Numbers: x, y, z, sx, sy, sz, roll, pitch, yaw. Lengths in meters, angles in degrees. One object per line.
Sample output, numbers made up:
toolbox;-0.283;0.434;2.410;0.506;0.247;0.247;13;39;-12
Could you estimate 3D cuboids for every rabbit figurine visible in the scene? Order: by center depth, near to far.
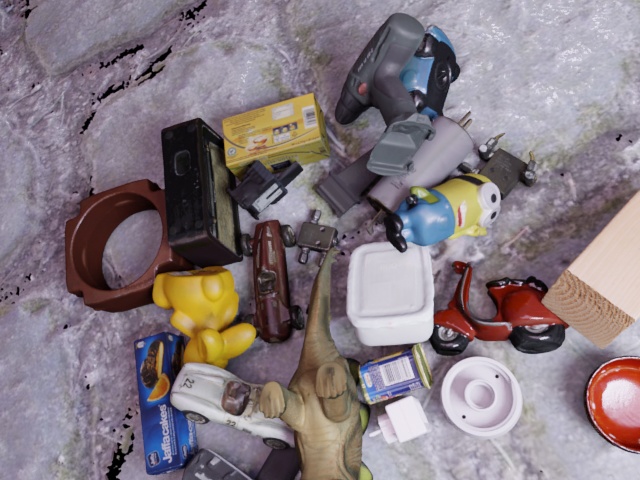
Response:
rabbit figurine;-0.165;0.131;0.813;0.163;0.122;0.173;8;98;48

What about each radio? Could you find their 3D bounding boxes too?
radio;-0.194;-0.077;0.884;0.073;0.131;0.229;-16;68;12

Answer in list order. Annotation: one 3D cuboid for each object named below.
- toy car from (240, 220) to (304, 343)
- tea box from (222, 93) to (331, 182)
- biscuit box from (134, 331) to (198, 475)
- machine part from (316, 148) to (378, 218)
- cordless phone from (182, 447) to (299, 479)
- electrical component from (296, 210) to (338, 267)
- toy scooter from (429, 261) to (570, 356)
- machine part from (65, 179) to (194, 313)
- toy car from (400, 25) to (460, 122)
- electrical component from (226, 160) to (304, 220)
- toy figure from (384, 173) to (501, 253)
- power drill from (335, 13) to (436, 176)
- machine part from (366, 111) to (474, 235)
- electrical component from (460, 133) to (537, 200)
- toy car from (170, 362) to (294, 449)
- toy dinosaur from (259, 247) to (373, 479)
toy car;-0.079;0.061;0.848;0.089;0.053;0.202;-12;70;15
tea box;-0.075;-0.173;0.918;0.170;0.068;0.098;-12;67;13
biscuit box;-0.236;0.246;0.823;0.063;0.059;0.203;-18;68;9
machine part;0.063;-0.104;0.872;0.139;0.039;0.084;-39;61;2
cordless phone;-0.104;0.322;0.760;0.147;0.088;0.184;26;69;24
electrical component;-0.002;-0.003;0.863;0.063;0.021;0.094;10;73;19
toy scooter;0.237;0.087;0.736;0.184;0.075;0.135;-5;59;13
machine part;-0.324;0.012;0.917;0.202;0.087;0.201;-16;68;9
toy car;0.154;-0.255;0.872;0.103;0.109;0.161;13;86;43
electrical component;-0.088;-0.095;0.891;0.119;0.074;0.048;-46;67;2
toy figure;0.174;-0.044;0.767;0.180;0.082;0.089;-19;53;-15
power drill;0.093;-0.196;0.801;0.086;0.232;0.207;10;53;-20
machine part;0.152;-0.104;0.823;0.079;0.079;0.243;41;86;24
electrical component;0.274;-0.109;0.808;0.078;0.045;0.102;-43;66;-3
toy car;-0.106;0.229;0.747;0.202;0.056;0.073;19;44;-3
toy dinosaur;0.004;0.214;0.689;0.105;0.198;0.471;-3;71;16
